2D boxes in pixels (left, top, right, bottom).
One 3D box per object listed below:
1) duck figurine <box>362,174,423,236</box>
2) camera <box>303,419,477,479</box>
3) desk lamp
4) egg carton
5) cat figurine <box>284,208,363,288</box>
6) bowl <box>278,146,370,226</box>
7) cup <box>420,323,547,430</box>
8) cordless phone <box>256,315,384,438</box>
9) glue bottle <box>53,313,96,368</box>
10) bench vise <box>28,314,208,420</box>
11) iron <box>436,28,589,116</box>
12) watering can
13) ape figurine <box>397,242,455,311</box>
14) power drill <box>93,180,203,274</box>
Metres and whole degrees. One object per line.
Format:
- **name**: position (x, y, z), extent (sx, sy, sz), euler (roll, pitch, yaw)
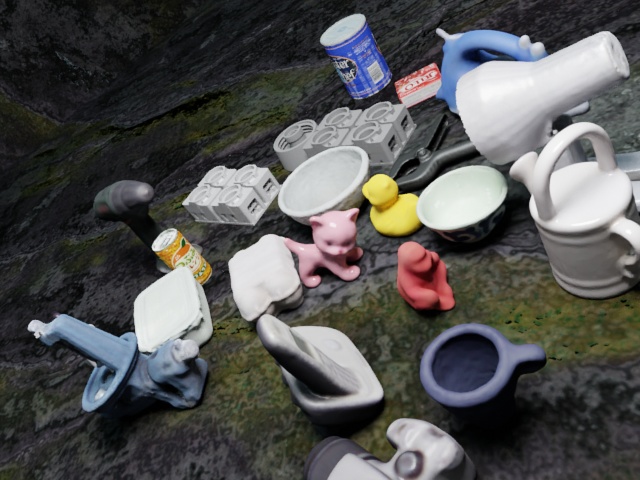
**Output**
- **duck figurine**: position (0.105, -0.058, 0.853), extent (0.077, 0.086, 0.104), euler (-47, 37, -16)
- **camera**: position (0.052, 0.229, 0.550), extent (0.143, 0.101, 0.136), euler (-49, 37, -18)
- **desk lamp**: position (0.289, -0.132, 0.676), extent (0.202, 0.214, 0.118), euler (-6, 44, 34)
- **egg carton**: position (-0.084, 0.058, 0.887), extent (0.107, 0.070, 0.150), euler (-32, 35, 5)
- **cat figurine**: position (0.008, 0.003, 0.834), extent (0.127, 0.118, 0.067), euler (-14, 40, 27)
- **bowl**: position (0.018, -0.077, 0.955), extent (0.167, 0.075, 0.167), euler (-22, 37, 18)
- **cup**: position (0.169, 0.140, 0.562), extent (0.117, 0.095, 0.091), euler (-18, 39, 23)
- **cordless phone**: position (-0.017, 0.125, 0.654), extent (0.094, 0.186, 0.147), euler (-38, 35, -4)
- **glue bottle**: position (-0.346, 0.166, 0.887), extent (0.037, 0.174, 0.078), euler (-39, 35, -5)
- **bench vise**: position (-0.274, 0.156, 0.798), extent (0.207, 0.220, 0.121), euler (-31, 35, 6)
- **iron**: position (0.290, -0.272, 0.901), extent (0.119, 0.142, 0.257), euler (-46, 37, -15)
- **watering can**: position (0.267, -0.037, 0.601), extent (0.172, 0.195, 0.101), euler (18, 61, 49)
- **ape figurine**: position (0.125, 0.040, 0.716), extent (0.075, 0.092, 0.078), euler (7, 53, 44)
- **power drill**: position (-0.317, -0.029, 1.058), extent (0.228, 0.209, 0.076), euler (6, 52, 43)
